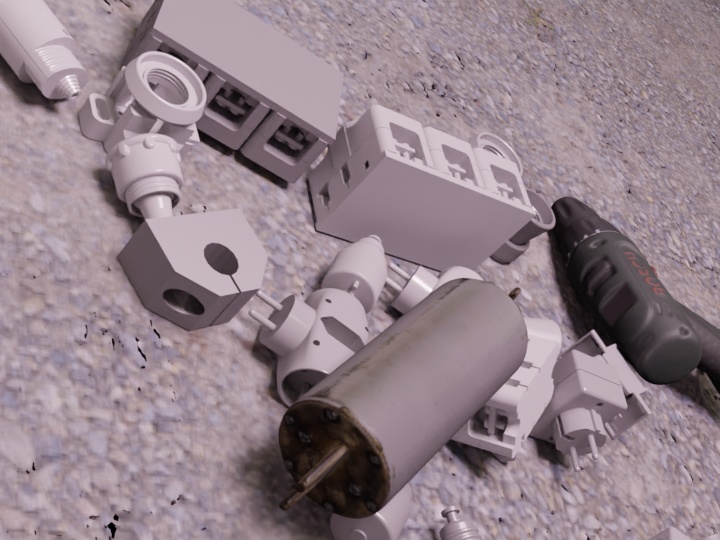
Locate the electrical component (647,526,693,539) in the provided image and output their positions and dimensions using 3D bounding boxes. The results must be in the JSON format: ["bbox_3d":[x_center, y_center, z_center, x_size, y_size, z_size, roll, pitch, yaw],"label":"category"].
[{"bbox_3d":[0.232,0.240,0.760,0.076,0.047,0.083,35,37,-15],"label":"electrical component"}]

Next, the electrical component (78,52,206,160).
[{"bbox_3d":[-0.139,-0.108,0.721,0.078,0.057,0.058,11,48,-39],"label":"electrical component"}]

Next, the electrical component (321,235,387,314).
[{"bbox_3d":[0.000,0.000,0.770,0.040,0.040,0.078,39,36,-10],"label":"electrical component"}]

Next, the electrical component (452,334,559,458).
[{"bbox_3d":[0.098,0.083,0.757,0.056,0.050,0.089,14,30,23],"label":"electrical component"}]

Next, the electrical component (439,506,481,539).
[{"bbox_3d":[0.067,0.182,0.657,0.040,0.040,0.078,11,48,-39],"label":"electrical component"}]

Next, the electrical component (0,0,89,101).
[{"bbox_3d":[-0.208,-0.143,0.698,0.081,0.043,0.043,51,36,9],"label":"electrical component"}]

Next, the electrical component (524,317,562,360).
[{"bbox_3d":[0.118,0.052,0.838,0.065,0.044,0.044,18,43,-27],"label":"electrical component"}]

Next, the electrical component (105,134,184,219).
[{"bbox_3d":[-0.133,-0.052,0.685,0.048,0.048,0.062,3,60,-44],"label":"electrical component"}]

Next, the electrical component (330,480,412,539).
[{"bbox_3d":[0.012,0.138,0.645,0.040,0.040,0.078,44,35,-2],"label":"electrical component"}]

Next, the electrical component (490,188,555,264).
[{"bbox_3d":[0.134,-0.038,0.929,0.045,0.055,0.045,27,39,-25],"label":"electrical component"}]

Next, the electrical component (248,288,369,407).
[{"bbox_3d":[-0.037,0.042,0.686,0.079,0.043,0.077,37,36,-18],"label":"electrical component"}]

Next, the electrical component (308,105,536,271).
[{"bbox_3d":[0.047,-0.060,0.833,0.150,0.089,0.061,17,44,-34],"label":"electrical component"}]

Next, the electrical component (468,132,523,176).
[{"bbox_3d":[0.105,-0.083,0.943,0.058,0.057,0.078,51,36,7],"label":"electrical component"}]

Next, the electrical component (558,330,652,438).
[{"bbox_3d":[0.190,0.095,0.867,0.064,0.042,0.081,-15,65,-47],"label":"electrical component"}]

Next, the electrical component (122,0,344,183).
[{"bbox_3d":[-0.093,-0.140,0.795,0.150,0.062,0.089,30,38,-21],"label":"electrical component"}]

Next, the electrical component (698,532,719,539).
[{"bbox_3d":[0.287,0.242,0.816,0.079,0.043,0.077,8,50,-41],"label":"electrical component"}]

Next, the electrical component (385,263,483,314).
[{"bbox_3d":[0.050,0.023,0.795,0.079,0.043,0.077,36,36,0],"label":"electrical component"}]

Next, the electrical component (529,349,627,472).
[{"bbox_3d":[0.160,0.112,0.798,0.047,0.066,0.076,23,41,-29],"label":"electrical component"}]
